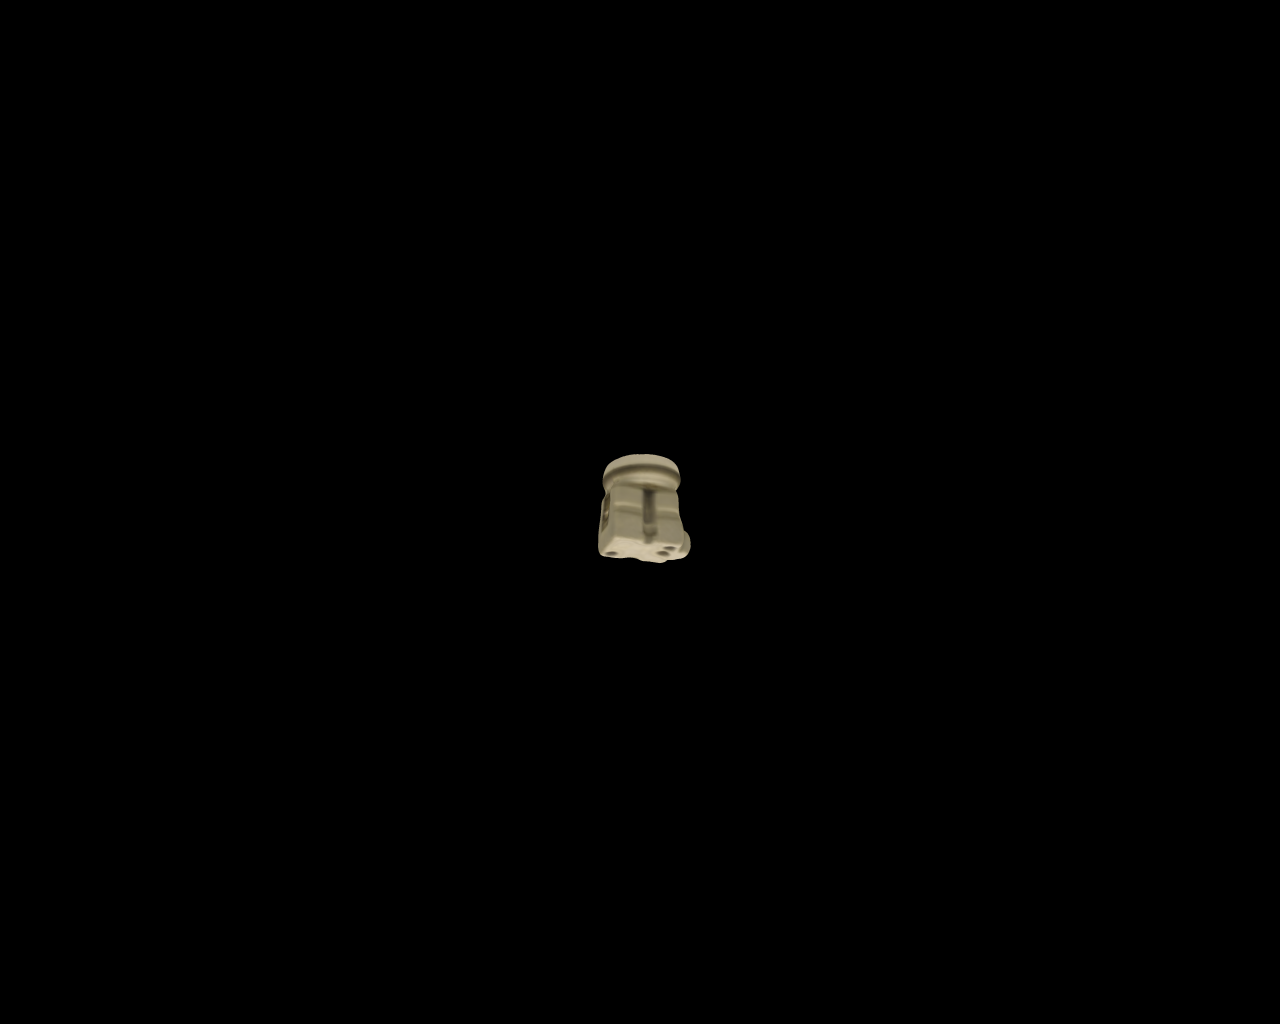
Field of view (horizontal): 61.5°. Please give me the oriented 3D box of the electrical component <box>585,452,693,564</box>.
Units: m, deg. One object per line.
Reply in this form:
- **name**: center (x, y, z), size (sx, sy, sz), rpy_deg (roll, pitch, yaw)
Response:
- **electrical component**: center (0.001, -0.003, 0.650), size (0.066, 0.055, 0.048), rpy_deg (8, -24, -18)
